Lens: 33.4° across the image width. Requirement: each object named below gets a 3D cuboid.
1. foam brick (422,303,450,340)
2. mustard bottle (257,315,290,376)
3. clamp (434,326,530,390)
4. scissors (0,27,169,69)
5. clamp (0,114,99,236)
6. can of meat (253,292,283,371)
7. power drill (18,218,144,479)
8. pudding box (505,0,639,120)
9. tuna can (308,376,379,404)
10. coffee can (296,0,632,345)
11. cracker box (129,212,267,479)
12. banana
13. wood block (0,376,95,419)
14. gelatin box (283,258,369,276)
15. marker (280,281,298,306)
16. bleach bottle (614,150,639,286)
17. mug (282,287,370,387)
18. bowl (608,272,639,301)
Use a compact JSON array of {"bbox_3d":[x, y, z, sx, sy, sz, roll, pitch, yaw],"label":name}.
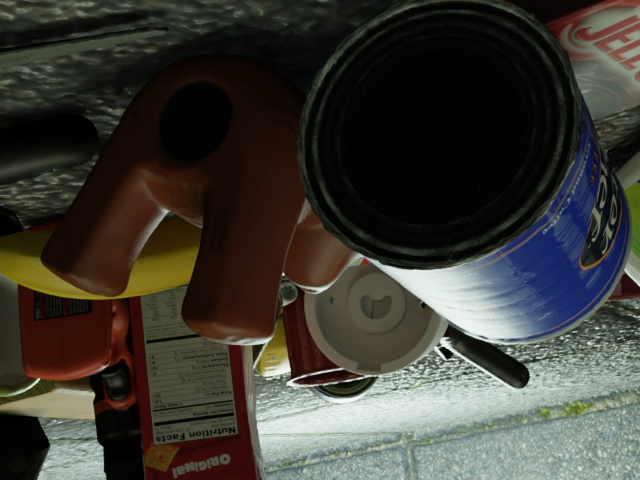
[{"bbox_3d":[0.067,0.049,0.877,0.051,0.078,0.052,-19,163,28],"label":"foam brick"},{"bbox_3d":[0.031,0.094,1.063,0.191,0.058,0.096,-7,161,-8],"label":"mustard bottle"},{"bbox_3d":[0.106,0.081,0.993,0.171,0.039,0.120,38,164,-23],"label":"clamp"},{"bbox_3d":[-0.169,-0.070,0.411,0.202,0.016,0.096,-14,165,16],"label":"scissors"},{"bbox_3d":[-0.218,-0.023,0.516,0.209,0.036,0.165,-3,163,-37],"label":"clamp"},{"bbox_3d":[-0.073,0.083,0.883,0.057,0.102,0.084,27,168,4],"label":"can of meat"},{"bbox_3d":[-0.143,0.081,0.706,0.057,0.184,0.187,-10,156,-1],"label":"power drill"},{"bbox_3d":[0.126,-0.091,0.459,0.090,0.039,0.113,-17,162,29],"label":"pudding box"},{"bbox_3d":[0.023,0.131,1.145,0.086,0.086,0.034,-7,164,-7],"label":"tuna can"},{"bbox_3d":[0.064,-0.021,0.427,0.103,0.103,0.140,-14,160,19],"label":"coffee can"},{"bbox_3d":[-0.073,0.092,0.686,0.072,0.214,0.164,-8,165,-2],"label":"cracker box"},{"bbox_3d":[-0.087,-0.003,0.566,0.197,0.070,0.037,-10,141,-40],"label":"banana"},{"bbox_3d":[-0.190,0.092,0.861,0.090,0.091,0.205,-15,164,21],"label":"wood block"},{"bbox_3d":[-0.005,0.001,0.749,0.089,0.030,0.073,-7,166,-7],"label":"gelatin box"},{"bbox_3d":[-0.051,0.062,0.970,0.020,0.020,0.121,-2,164,-25],"label":"marker"},{"bbox_3d":[0.243,-0.049,0.613,0.068,0.102,0.251,-33,166,-21],"label":"bleach bottle"},{"bbox_3d":[0.019,0.084,0.972,0.117,0.081,0.093,3,161,-37],"label":"mug"},{"bbox_3d":[0.292,0.005,0.889,0.162,0.055,0.162,-9,165,-2],"label":"bowl"}]
